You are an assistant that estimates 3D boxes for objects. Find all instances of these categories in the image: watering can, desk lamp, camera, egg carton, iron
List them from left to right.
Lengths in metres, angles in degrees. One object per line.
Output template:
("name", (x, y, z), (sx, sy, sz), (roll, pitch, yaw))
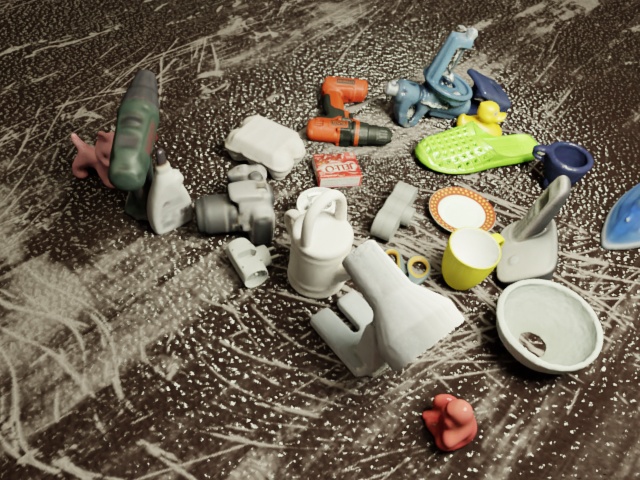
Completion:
("camera", (-0.153, -0.068, 1.012), (0.137, 0.101, 0.143), (-7, 51, -13))
("egg carton", (-0.108, -0.186, 1.141), (0.150, 0.069, 0.107), (26, 51, 14))
("watering can", (0.010, 0.002, 0.912), (0.172, 0.194, 0.101), (21, 50, 10))
("desk lamp", (0.087, 0.111, 0.816), (0.118, 0.213, 0.202), (-30, 59, -29))
("iron", (0.650, -0.080, 1.105), (0.259, 0.141, 0.118), (-28, 58, -28))

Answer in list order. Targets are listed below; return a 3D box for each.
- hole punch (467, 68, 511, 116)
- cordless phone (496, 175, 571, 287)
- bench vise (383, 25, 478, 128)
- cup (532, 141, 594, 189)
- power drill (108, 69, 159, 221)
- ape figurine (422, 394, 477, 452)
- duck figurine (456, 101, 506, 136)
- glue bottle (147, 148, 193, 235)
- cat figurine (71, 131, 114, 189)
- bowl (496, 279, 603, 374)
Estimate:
("hole punch", (0.386, -0.341, 1.326), (0.101, 0.091, 0.108), (-6, 51, -13))
("cordless phone", (0.373, -0.011, 0.979), (0.094, 0.185, 0.147), (12, 49, 3))
("bench vise", (0.250, -0.342, 1.224), (0.208, 0.220, 0.121), (-22, 56, -24))
("cup", (0.479, -0.143, 1.167), (0.117, 0.095, 0.092), (20, 50, 10))
("power drill", (-0.308, -0.148, 0.989), (0.075, 0.208, 0.229), (2, 49, -6))
("ape figurine", (0.185, 0.248, 0.792), (0.076, 0.092, 0.078), (18, 50, 8))
("duck figurine", (0.358, -0.268, 1.264), (0.104, 0.086, 0.077), (13, 49, 4))
("glue bottle", (-0.259, -0.086, 0.966), (0.078, 0.173, 0.037), (-28, 58, -27))
("cat figurine", (-0.396, -0.162, 1.049), (0.127, 0.118, 0.067), (16, 49, 6))
("bowl", (0.353, 0.148, 0.913), (0.167, 0.075, 0.167), (4, 49, -4))
